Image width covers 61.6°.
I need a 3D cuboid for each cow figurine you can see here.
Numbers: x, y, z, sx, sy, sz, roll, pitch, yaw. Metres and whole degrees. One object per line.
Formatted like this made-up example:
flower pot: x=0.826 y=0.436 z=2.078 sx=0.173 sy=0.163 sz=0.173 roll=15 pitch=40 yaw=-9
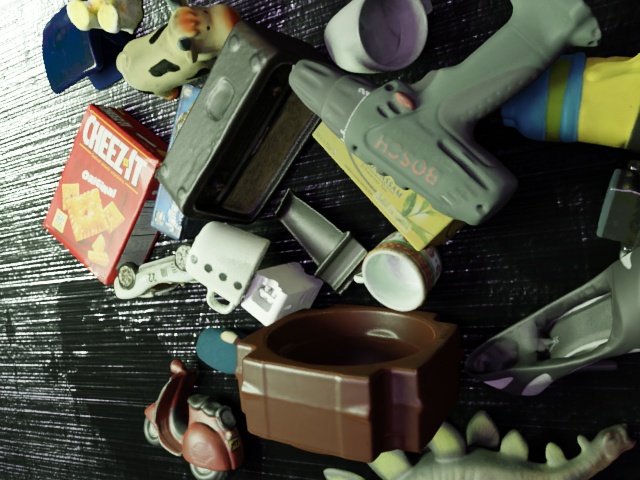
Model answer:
cow figurine: x=-0.247 y=-0.328 z=0.623 sx=0.068 sy=0.098 sz=0.167 roll=5 pitch=111 yaw=15
cow figurine: x=-0.176 y=-0.241 z=0.673 sx=0.195 sy=0.127 sz=0.085 roll=-11 pitch=93 yaw=32

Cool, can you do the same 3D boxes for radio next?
radio: x=-0.084 y=-0.127 z=0.626 sx=0.073 sy=0.131 sz=0.229 roll=47 pitch=115 yaw=28

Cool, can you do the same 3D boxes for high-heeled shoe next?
high-heeled shoe: x=0.206 y=0.068 z=0.461 sx=0.145 sy=0.248 sz=0.086 roll=0 pitch=52 yaw=10

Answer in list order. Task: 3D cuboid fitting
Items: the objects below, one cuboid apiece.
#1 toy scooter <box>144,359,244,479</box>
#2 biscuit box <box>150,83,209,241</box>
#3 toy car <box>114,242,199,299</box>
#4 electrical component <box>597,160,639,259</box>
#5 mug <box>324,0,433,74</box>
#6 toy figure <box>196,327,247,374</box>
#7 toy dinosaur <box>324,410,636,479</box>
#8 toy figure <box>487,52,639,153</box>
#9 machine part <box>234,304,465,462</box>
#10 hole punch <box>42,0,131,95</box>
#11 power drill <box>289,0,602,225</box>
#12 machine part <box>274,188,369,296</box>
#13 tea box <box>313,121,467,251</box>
toy scooter: x=-0.178 y=0.246 z=0.755 sx=0.184 sy=0.075 sz=0.135 roll=15 pitch=101 yaw=32
biscuit box: x=-0.165 y=-0.100 z=0.718 sx=0.059 sy=0.063 sz=0.202 roll=25 pitch=106 yaw=26
toy car: x=-0.202 y=0.043 z=0.746 sx=0.202 sy=0.073 sz=0.056 roll=-15 pitch=84 yaw=30
electrical component: x=0.305 y=-0.018 z=0.437 sx=0.134 sy=0.058 sz=0.114 roll=14 pitch=138 yaw=27
mug: x=0.057 y=-0.223 z=0.566 sx=0.080 sy=0.109 sz=0.107 roll=57 pitch=163 yaw=-25
toy figure: x=-0.090 y=0.155 z=0.704 sx=0.155 sy=0.064 sz=0.058 roll=14 pitch=65 yaw=23
toy dinosaur: x=0.108 y=0.301 z=0.588 sx=0.471 sy=0.105 sz=0.198 roll=-37 pitch=69 yaw=17
toy figure: x=0.242 y=-0.122 z=0.480 sx=0.180 sy=0.082 sz=0.089 roll=3 pitch=108 yaw=24
machine part: x=0.032 y=0.134 z=0.551 sx=0.201 sy=0.201 sz=0.087 roll=2 pitch=99 yaw=29
hole punch: x=-0.338 y=-0.275 z=0.763 sx=0.142 sy=0.092 sz=0.115 roll=-15 pitch=107 yaw=33
power drill: x=0.104 y=-0.142 z=0.455 sx=0.207 sy=0.086 sz=0.232 roll=-46 pitch=75 yaw=12
machine part: x=-0.001 y=-0.002 z=0.651 sx=0.139 sy=0.039 sz=0.084 roll=47 pitch=120 yaw=15
tea box: x=0.084 y=-0.074 z=0.561 sx=0.170 sy=0.098 sz=0.068 roll=48 pitch=116 yaw=15
